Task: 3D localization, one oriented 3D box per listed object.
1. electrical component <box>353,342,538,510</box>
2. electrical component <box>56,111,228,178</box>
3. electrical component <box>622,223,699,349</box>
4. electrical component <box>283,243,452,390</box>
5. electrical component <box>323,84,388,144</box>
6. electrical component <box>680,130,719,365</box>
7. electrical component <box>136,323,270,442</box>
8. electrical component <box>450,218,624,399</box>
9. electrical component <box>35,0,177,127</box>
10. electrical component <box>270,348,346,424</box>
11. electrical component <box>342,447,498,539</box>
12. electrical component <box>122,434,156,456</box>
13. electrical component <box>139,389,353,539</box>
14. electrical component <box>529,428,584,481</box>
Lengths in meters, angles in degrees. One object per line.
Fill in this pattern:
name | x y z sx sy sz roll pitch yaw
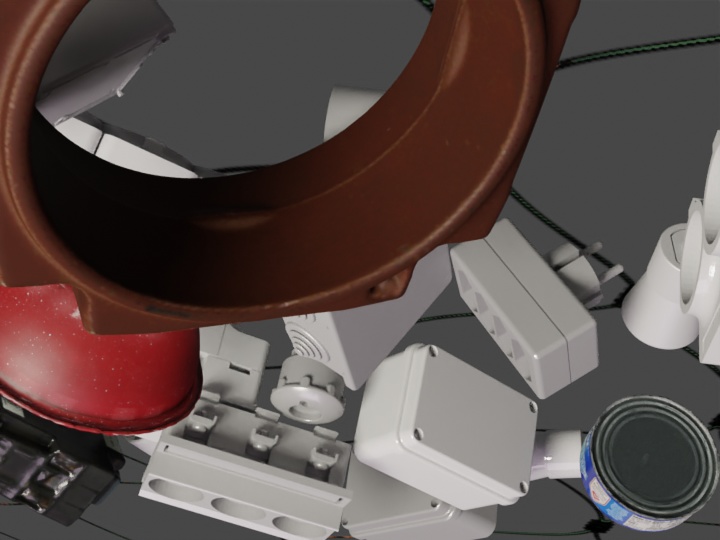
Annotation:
electrical component | 0.060 0.106 0.723 0.113 0.078 0.057 30 146 -27
electrical component | -0.123 -0.036 0.556 0.150 0.061 0.089 24 172 -20
electrical component | 0.168 0.007 0.570 0.044 0.044 0.065 9 143 3
electrical component | 0.000 0.000 0.560 0.048 0.099 0.099 31 157 27
electrical component | 0.026 -0.061 0.505 0.081 0.043 0.043 8 148 6
electrical component | 0.185 -0.030 0.462 0.062 0.089 0.150 7 147 7
electrical component | -0.167 0.058 0.734 0.186 0.060 0.105 21 147 -15
electrical component | 0.103 0.010 0.574 0.076 0.083 0.047 -30 144 -7
electrical component | -0.131 -0.101 0.459 0.061 0.096 0.062 53 138 -4
electrical component | -0.030 0.066 0.702 0.048 0.062 0.048 8 147 5
electrical component | 0.045 0.164 0.818 0.057 0.078 0.113 31 143 -33
electrical component | -0.148 0.135 0.864 0.043 0.043 0.081 -12 142 31
electrical component | -0.071 0.126 0.688 0.121 0.063 0.078 19 147 -10
electrical component | 0.133 0.133 0.779 0.065 0.044 0.044 -5 145 15
